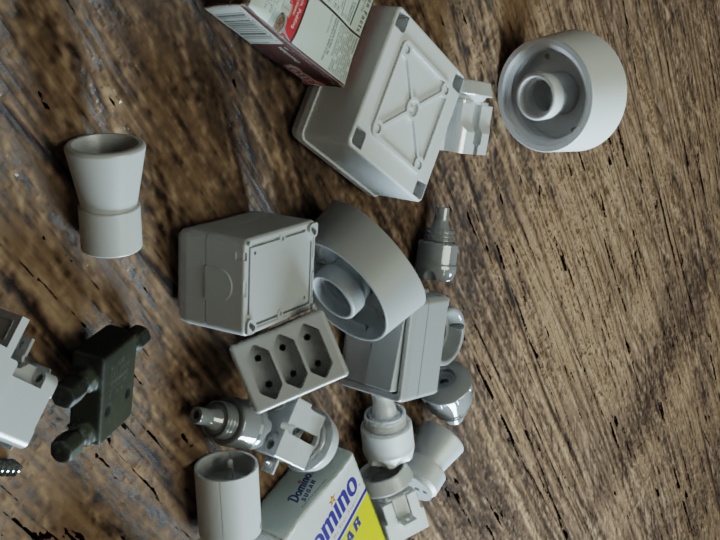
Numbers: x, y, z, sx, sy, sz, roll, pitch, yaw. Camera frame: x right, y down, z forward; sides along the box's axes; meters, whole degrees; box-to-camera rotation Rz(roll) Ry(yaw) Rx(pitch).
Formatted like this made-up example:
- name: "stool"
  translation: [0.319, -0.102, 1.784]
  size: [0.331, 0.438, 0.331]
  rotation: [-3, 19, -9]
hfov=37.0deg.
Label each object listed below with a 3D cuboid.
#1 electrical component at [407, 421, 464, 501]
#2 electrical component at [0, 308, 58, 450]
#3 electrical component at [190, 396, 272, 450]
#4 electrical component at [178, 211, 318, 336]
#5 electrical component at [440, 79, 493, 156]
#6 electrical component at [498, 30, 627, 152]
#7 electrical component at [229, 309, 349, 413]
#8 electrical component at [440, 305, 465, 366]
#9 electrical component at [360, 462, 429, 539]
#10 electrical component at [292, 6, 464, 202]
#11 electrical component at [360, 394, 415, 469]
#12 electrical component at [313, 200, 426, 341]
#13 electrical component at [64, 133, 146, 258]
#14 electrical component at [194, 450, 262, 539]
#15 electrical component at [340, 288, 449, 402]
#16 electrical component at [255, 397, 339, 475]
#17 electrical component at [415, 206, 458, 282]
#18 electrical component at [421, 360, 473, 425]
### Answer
- name: "electrical component"
  translation: [0.058, 0.167, 0.938]
  size: [0.055, 0.045, 0.045]
  rotation: [-53, 138, -29]
- name: "electrical component"
  translation: [-0.196, 0.061, 0.559]
  size: [0.064, 0.042, 0.081]
  rotation: [43, 67, -52]
- name: "electrical component"
  translation: [-0.090, 0.102, 0.724]
  size: [0.061, 0.035, 0.035]
  rotation: [23, 82, -52]
- name: "electrical component"
  translation: [-0.071, -0.002, 0.700]
  size: [0.096, 0.061, 0.061]
  rotation: [-21, 118, -58]
- name: "electrical component"
  translation: [0.074, -0.124, 0.857]
  size: [0.078, 0.058, 0.057]
  rotation: [-4, 107, -53]
- name: "electrical component"
  translation: [0.171, -0.154, 0.941]
  size: [0.060, 0.108, 0.108]
  rotation: [-16, 114, -44]
- name: "electrical component"
  translation: [-0.050, 0.061, 0.728]
  size: [0.066, 0.077, 0.047]
  rotation: [-23, 90, -9]
- name: "electrical component"
  translation: [0.055, 0.050, 0.894]
  size: [0.055, 0.047, 0.055]
  rotation: [-22, 118, -49]
- name: "electrical component"
  translation: [0.025, 0.189, 0.891]
  size: [0.048, 0.066, 0.055]
  rotation: [-23, 109, -19]
- name: "electrical component"
  translation: [0.016, -0.119, 0.779]
  size: [0.109, 0.056, 0.108]
  rotation: [33, 73, -53]
- name: "electrical component"
  translation: [0.021, 0.126, 0.876]
  size: [0.043, 0.043, 0.062]
  rotation: [-32, 124, -45]
- name: "electrical component"
  translation: [0.000, 0.000, 0.764]
  size: [0.064, 0.099, 0.099]
  rotation: [-44, 133, -28]
- name: "electrical component"
  translation: [-0.141, -0.040, 0.604]
  size: [0.044, 0.044, 0.065]
  rotation: [-26, 126, -47]
- name: "electrical component"
  translation: [-0.090, 0.170, 0.738]
  size: [0.043, 0.043, 0.081]
  rotation: [-24, 120, -48]
- name: "electrical component"
  translation: [0.025, 0.049, 0.841]
  size: [0.061, 0.062, 0.096]
  rotation: [-5, 105, -53]
- name: "electrical component"
  translation: [-0.048, 0.118, 0.778]
  size: [0.055, 0.048, 0.066]
  rotation: [36, 71, -44]
- name: "electrical component"
  translation: [0.065, -0.022, 0.897]
  size: [0.035, 0.035, 0.061]
  rotation: [0, 99, -54]
- name: "electrical component"
  translation: [0.079, 0.113, 0.951]
  size: [0.048, 0.048, 0.062]
  rotation: [-54, 145, -29]
